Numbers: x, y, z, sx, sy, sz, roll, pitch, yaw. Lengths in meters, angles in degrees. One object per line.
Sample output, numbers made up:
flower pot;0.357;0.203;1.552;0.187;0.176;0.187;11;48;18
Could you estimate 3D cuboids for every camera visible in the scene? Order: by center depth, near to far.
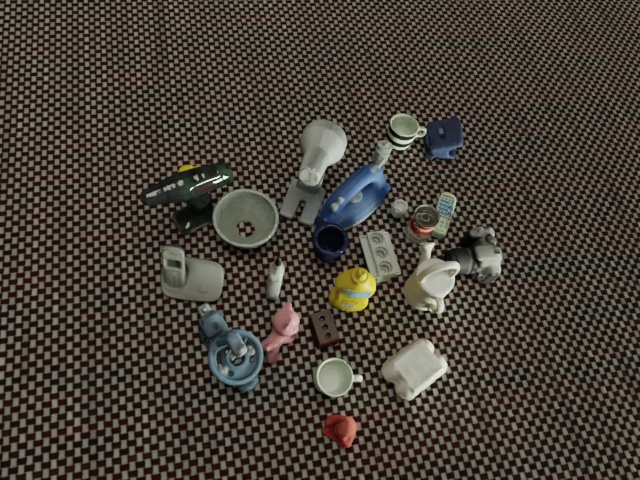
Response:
camera;0.399;0.035;1.504;0.137;0.101;0.143;-1;65;-10

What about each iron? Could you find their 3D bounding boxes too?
iron;0.081;-0.113;1.500;0.118;0.141;0.259;42;65;12

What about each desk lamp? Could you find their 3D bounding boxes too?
desk lamp;-0.017;-0.174;1.474;0.118;0.213;0.203;18;63;0

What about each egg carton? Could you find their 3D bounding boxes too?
egg carton;0.223;0.305;1.363;0.150;0.069;0.107;-33;73;-22

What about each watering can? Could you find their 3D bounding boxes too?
watering can;0.274;0.089;1.405;0.101;0.194;0.172;-26;71;-19

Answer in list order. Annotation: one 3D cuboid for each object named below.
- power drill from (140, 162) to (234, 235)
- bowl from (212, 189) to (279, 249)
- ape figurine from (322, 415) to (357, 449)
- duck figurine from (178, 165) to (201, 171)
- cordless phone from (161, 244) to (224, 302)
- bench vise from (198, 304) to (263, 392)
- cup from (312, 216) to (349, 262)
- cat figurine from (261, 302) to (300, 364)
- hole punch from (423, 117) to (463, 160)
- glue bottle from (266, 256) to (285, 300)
power drill;-0.317;-0.100;1.391;0.230;0.208;0.075;-30;72;-21
bowl;-0.189;-0.043;1.460;0.167;0.074;0.167;4;64;-7
ape figurine;0.050;0.420;1.267;0.076;0.092;0.077;-14;67;-15
duck figurine;-0.341;-0.164;1.487;0.077;0.086;0.105;37;65;9
cordless phone;-0.297;0.070;1.326;0.147;0.185;0.094;5;64;-7
bench vise;-0.211;0.228;1.245;0.207;0.219;0.122;36;64;9
cup;0.013;0.005;1.459;0.092;0.095;0.117;-25;71;-19
cat figurine;-0.092;0.213;1.329;0.067;0.118;0.128;34;64;8
hole punch;0.355;-0.296;1.662;0.101;0.091;0.108;1;64;-8
glue bottle;-0.104;0.079;1.360;0.037;0.173;0.078;8;63;-5
